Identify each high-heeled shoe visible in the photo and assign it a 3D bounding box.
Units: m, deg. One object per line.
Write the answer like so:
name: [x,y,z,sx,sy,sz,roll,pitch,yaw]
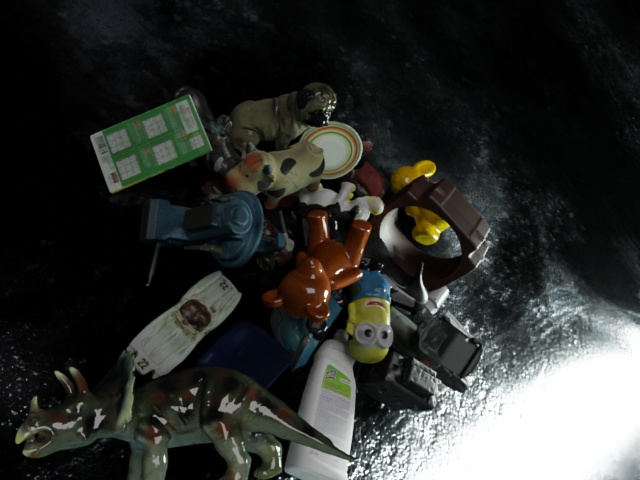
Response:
high-heeled shoe: [0.095,0.067,1.055,0.249,0.145,0.086,18,40,10]

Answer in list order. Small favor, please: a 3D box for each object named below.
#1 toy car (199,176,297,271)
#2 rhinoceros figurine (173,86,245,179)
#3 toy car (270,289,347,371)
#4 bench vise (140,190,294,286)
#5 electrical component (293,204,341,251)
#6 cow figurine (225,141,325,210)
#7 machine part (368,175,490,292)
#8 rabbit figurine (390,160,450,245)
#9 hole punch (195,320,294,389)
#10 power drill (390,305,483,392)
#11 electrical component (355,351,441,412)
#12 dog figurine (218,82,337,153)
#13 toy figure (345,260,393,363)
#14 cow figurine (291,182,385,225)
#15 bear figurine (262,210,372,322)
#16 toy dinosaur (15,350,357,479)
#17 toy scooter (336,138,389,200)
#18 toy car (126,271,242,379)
toy car: [-0.125,-0.035,0.956,0.202,0.053,0.089,47,56,-7]
rhinoceros figurine: [-0.194,-0.183,0.945,0.073,0.112,0.190,-21,73,-39]
toy car: [-0.029,0.130,0.908,0.103,0.109,0.162,32,44,6]
bench vise: [-0.149,-0.008,0.845,0.240,0.224,0.129,14,62,-45]
electrical component: [-0.002,-0.003,0.982,0.048,0.075,0.119,-43,125,-64]
cow figurine: [-0.072,-0.117,0.911,0.195,0.127,0.085,-24,66,-34]
machine part: [0.211,-0.012,1.057,0.201,0.201,0.087,47,50,-2]
rabbit figurine: [0.220,-0.102,1.147,0.173,0.122,0.162,34,42,-26]
hole punch: [-0.117,0.193,0.833,0.116,0.092,0.142,47,56,0]
power drill: [0.211,0.199,0.961,0.232,0.207,0.086,38,81,1]
electrical component: [0.139,0.248,0.934,0.115,0.134,0.058,32,57,-15]
dog figurine: [-0.080,-0.236,0.990,0.172,0.190,0.121,-2,70,-31]
toy figure: [0.088,0.125,0.937,0.082,0.089,0.180,-6,52,8]
cow figurine: [0.033,-0.060,1.020,0.167,0.068,0.098,17,73,11]
bear figurine: [-0.004,0.040,0.860,0.120,0.131,0.196,15,21,20]
toy dinosaur: [-0.162,0.232,0.714,0.405,0.131,0.192,-4,78,-15]
toy scooter: [0.082,-0.149,1.117,0.135,0.075,0.184,-32,77,-30]
toy car: [-0.205,0.128,0.825,0.073,0.056,0.202,48,52,-4]
